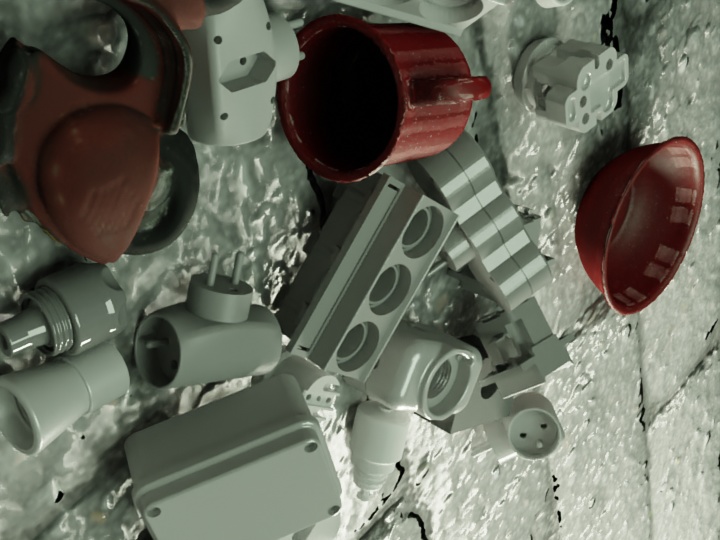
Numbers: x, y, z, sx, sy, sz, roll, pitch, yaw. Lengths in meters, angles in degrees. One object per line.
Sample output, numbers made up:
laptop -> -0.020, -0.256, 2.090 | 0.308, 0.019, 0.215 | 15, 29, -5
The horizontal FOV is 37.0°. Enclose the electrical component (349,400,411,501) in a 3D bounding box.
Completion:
electrical component -> 0.011, 0.132, 0.789 | 0.040, 0.040, 0.078 | -5, 113, -47

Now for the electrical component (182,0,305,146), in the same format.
electrical component -> -0.059, -0.115, 0.574 | 0.079, 0.043, 0.077 | -27, 128, -38

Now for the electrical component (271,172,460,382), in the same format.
electrical component -> 0.000, 0.000, 0.679 | 0.079, 0.063, 0.121 | 23, 98, -51

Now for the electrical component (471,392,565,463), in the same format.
electrical component -> 0.130, 0.139, 0.914 | 0.079, 0.043, 0.077 | -26, 180, 8

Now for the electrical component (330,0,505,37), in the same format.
electrical component -> 0.015, -0.177, 0.579 | 0.121, 0.079, 0.063 | 9, 73, -28

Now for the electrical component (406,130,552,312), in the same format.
electrical component -> 0.069, -0.024, 0.739 | 0.074, 0.052, 0.138 | -37, 115, -6

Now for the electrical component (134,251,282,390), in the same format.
electrical component -> -0.084, 0.027, 0.622 | 0.077, 0.043, 0.079 | -3, 112, -48

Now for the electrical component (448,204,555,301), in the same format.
electrical component -> 0.110, -0.014, 0.822 | 0.081, 0.042, 0.063 | -20, 123, -42

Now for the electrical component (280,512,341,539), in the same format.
electrical component -> -0.060, 0.178, 0.730 | 0.079, 0.043, 0.077 | -58, 141, -8

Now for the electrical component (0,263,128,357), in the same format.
electrical component -> -0.152, 0.024, 0.543 | 0.062, 0.043, 0.043 | -26, 128, -37

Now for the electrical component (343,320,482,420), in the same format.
electrical component -> 0.042, 0.071, 0.777 | 0.095, 0.059, 0.053 | 13, 100, -51

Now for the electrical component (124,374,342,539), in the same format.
electrical component -> -0.074, 0.123, 0.639 | 0.113, 0.057, 0.078 | -21, 130, -7

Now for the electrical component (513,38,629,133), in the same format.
electrical component -> 0.151, -0.138, 0.790 | 0.078, 0.057, 0.058 | -37, 134, -30

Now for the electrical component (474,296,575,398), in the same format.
electrical component -> 0.123, 0.056, 0.820 | 0.081, 0.042, 0.063 | -21, 85, -49

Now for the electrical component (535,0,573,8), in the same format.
electrical component -> 0.116, -0.202, 0.717 | 0.066, 0.055, 0.048 | -20, 124, -42

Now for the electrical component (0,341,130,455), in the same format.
electrical component -> -0.155, 0.063, 0.564 | 0.065, 0.044, 0.044 | -30, 130, -42

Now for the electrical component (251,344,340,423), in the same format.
electrical component -> -0.041, 0.075, 0.694 | 0.040, 0.046, 0.040 | -25, 127, -39
